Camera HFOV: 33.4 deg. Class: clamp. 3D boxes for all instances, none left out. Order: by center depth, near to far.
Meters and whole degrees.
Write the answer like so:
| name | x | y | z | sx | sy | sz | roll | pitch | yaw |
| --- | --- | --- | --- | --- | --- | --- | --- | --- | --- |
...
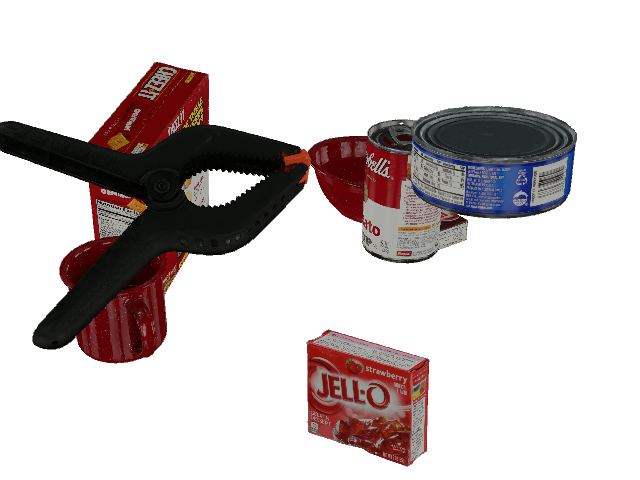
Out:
| name | x | y | z | sx | sy | sz | roll | pitch | yaw |
| --- | --- | --- | --- | --- | --- | --- | --- | --- | --- |
| clamp | -0.106 | -0.017 | 0.700 | 0.210 | 0.164 | 0.036 | -8 | -24 | -9 |

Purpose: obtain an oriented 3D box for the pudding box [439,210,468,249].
| name | x | y | z | sx | sy | sz | roll | pitch | yaw |
| --- | --- | --- | --- | --- | --- | --- | --- | --- | --- |
| pudding box | 0.145 | -0.017 | 1.561 | 0.113 | 0.039 | 0.090 | -21 | 33 | -29 |

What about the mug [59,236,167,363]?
| name | x | y | z | sx | sy | sz | roll | pitch | yaw |
| --- | --- | --- | --- | --- | --- | --- | --- | --- | --- |
| mug | -0.172 | 0.060 | 0.938 | 0.093 | 0.081 | 0.117 | -20 | 38 | -28 |

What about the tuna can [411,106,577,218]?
| name | x | y | z | sx | sy | sz | roll | pitch | yaw |
| --- | --- | --- | --- | --- | --- | --- | --- | --- | --- |
| tuna can | 0.090 | -0.042 | 0.564 | 0.086 | 0.034 | 0.086 | 0 | 25 | 0 |

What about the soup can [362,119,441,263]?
| name | x | y | z | sx | sy | sz | roll | pitch | yaw |
| --- | --- | --- | --- | --- | --- | --- | --- | --- | --- |
| soup can | 0.070 | -0.041 | 0.885 | 0.068 | 0.102 | 0.068 | 2 | 28 | -1 |

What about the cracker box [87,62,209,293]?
| name | x | y | z | sx | sy | sz | roll | pitch | yaw |
| --- | --- | --- | --- | --- | --- | --- | --- | --- | --- |
| cracker box | -0.179 | -0.055 | 1.133 | 0.072 | 0.214 | 0.164 | 15 | 44 | 11 |

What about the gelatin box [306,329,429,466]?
| name | x | y | z | sx | sy | sz | roll | pitch | yaw |
| --- | --- | --- | --- | --- | --- | --- | --- | --- | --- |
| gelatin box | 0.032 | 0.110 | 0.753 | 0.089 | 0.073 | 0.030 | 13 | 23 | 33 |

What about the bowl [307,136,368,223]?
| name | x | y | z | sx | sy | sz | roll | pitch | yaw |
| --- | --- | --- | --- | --- | --- | --- | --- | --- | --- |
| bowl | 0.064 | -0.056 | 1.103 | 0.162 | 0.055 | 0.162 | 5 | 24 | -3 |
